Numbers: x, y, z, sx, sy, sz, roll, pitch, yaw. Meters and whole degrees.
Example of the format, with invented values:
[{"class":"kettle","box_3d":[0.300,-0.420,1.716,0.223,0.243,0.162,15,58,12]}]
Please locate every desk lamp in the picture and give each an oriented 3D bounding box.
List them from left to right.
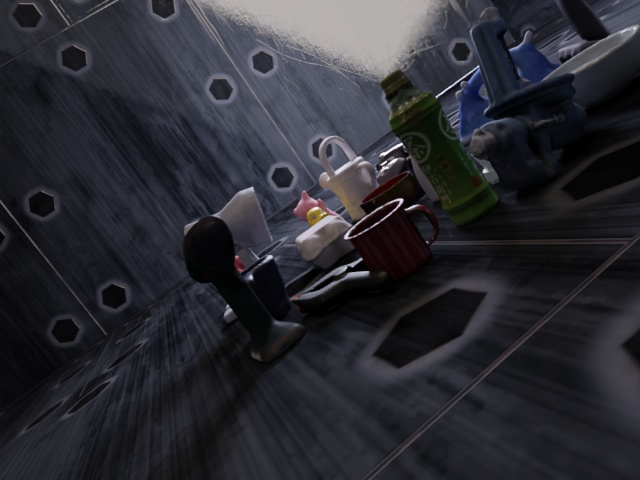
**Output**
[{"class":"desk lamp","box_3d":[-0.166,0.025,1.184,0.203,0.213,0.118,-35,9,-1]}]

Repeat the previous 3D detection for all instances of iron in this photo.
[{"class":"iron","box_3d":[0.382,-0.323,1.233,0.257,0.141,0.119,-29,10,33]}]

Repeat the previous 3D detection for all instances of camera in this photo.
[{"class":"camera","box_3d":[0.191,-0.159,1.200,0.136,0.101,0.143,-31,9,22]}]

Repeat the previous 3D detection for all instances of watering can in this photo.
[{"class":"watering can","box_3d":[0.060,-0.147,1.323,0.172,0.194,0.101,-29,11,36]}]

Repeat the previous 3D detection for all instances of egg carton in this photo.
[{"class":"egg carton","box_3d":[0.010,0.004,1.109,0.107,0.069,0.150,-36,9,-7]}]

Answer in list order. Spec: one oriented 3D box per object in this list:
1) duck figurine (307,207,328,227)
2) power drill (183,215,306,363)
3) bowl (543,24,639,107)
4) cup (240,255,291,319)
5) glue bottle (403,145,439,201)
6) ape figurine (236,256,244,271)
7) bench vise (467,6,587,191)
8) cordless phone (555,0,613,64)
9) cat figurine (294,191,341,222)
[{"class":"duck figurine","box_3d":[0.003,-0.033,1.283,0.078,0.086,0.104,-38,9,-21]},{"class":"power drill","box_3d":[-0.115,0.064,0.791,0.076,0.208,0.229,-38,9,-21]},{"class":"bowl","box_3d":[0.435,-0.258,0.900,0.167,0.075,0.167,-34,9,6]},{"class":"cup","box_3d":[-0.093,0.089,0.955,0.091,0.095,0.117,-35,9,3]},{"class":"glue bottle","box_3d":[0.180,-0.156,0.984,0.078,0.173,0.037,-36,9,-7]},{"class":"ape figurine","box_3d":[-0.185,0.078,1.375,0.076,0.092,0.077,-37,9,-10]},{"class":"bench vise","box_3d":[0.253,-0.190,0.738,0.121,0.220,0.208,-28,11,39]},{"class":"cordless phone","box_3d":[0.467,-0.370,1.022,0.094,0.185,0.147,-34,9,7]},{"class":"cat figurine","box_3d":[-0.013,-0.071,1.443,0.067,0.118,0.127,-39,9,-22]}]
